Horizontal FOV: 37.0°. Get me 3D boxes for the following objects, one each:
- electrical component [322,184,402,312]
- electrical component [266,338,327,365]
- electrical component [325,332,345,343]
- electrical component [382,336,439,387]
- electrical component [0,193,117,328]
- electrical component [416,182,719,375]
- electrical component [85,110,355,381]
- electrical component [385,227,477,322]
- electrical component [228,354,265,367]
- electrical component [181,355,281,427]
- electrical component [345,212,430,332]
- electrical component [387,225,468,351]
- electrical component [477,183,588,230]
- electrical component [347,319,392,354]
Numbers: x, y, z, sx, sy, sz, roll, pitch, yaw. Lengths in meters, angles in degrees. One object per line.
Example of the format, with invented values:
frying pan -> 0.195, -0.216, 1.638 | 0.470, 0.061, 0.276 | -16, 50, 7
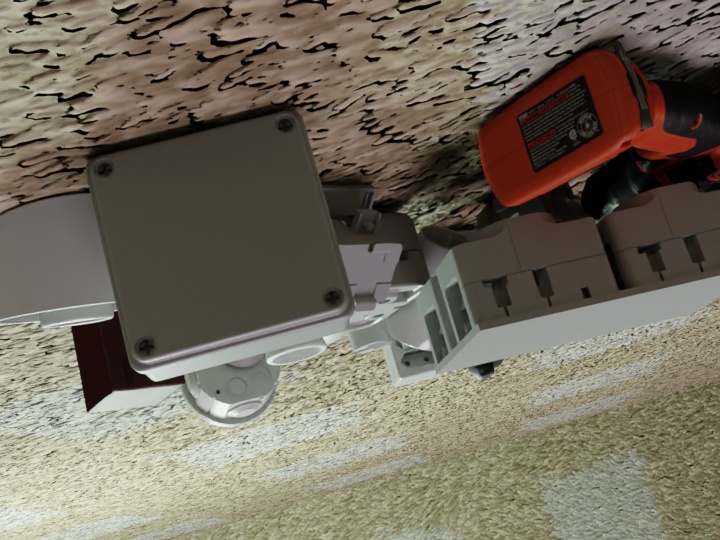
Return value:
electrical component -> -0.040, -0.008, 0.631 | 0.121, 0.063, 0.078 | -3, 119, -40
electrical component -> -0.053, 0.030, 0.771 | 0.044, 0.065, 0.044 | -14, 164, -4
electrical component -> -0.024, 0.031, 0.849 | 0.040, 0.040, 0.078 | -12, 164, -14
electrical component -> 0.045, 0.076, 1.026 | 0.047, 0.065, 0.076 | -13, 164, -12
electrical component -> -0.161, -0.002, 0.598 | 0.099, 0.064, 0.099 | -9, 176, -1
electrical component -> 0.138, 0.004, 0.668 | 0.186, 0.060, 0.105 | -12, 164, -14
electrical component -> -0.068, -0.011, 0.533 | 0.109, 0.108, 0.056 | -15, 167, -6
electrical component -> 0.064, 0.009, 0.821 | 0.062, 0.061, 0.096 | -6, 161, -33
electrical component -> -0.087, 0.044, 0.832 | 0.044, 0.044, 0.065 | -10, 159, -22
electrical component -> -0.105, 0.084, 0.880 | 0.080, 0.080, 0.051 | -10, 158, -20
electrical component -> 0.000, 0.000, 0.730 | 0.054, 0.059, 0.095 | -6, 162, -33
electrical component -> 0.067, 0.019, 0.747 | 0.079, 0.077, 0.043 | 22, -159, 9
electrical component -> 0.119, -0.031, 0.748 | 0.057, 0.058, 0.078 | -30, 160, 31
electrical component -> 0.005, 0.043, 0.909 | 0.040, 0.046, 0.040 | -15, 165, -4
